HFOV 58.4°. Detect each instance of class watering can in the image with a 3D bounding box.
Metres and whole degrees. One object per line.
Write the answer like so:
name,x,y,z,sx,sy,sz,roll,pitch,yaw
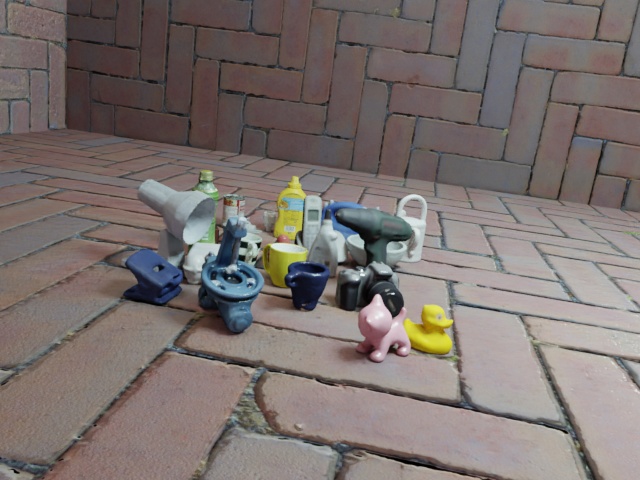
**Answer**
watering can,0.258,-0.042,1.697,0.101,0.194,0.172,-4,19,-34

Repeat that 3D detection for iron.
iron,0.074,-0.058,1.772,0.257,0.141,0.119,17,18,31

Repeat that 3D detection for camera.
camera,0.120,0.110,1.262,0.143,0.101,0.136,3,16,-15

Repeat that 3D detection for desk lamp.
desk lamp,-0.351,-0.025,1.324,0.202,0.213,0.118,13,16,19

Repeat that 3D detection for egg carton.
egg carton,-0.262,0.055,1.348,0.107,0.069,0.150,5,15,-7

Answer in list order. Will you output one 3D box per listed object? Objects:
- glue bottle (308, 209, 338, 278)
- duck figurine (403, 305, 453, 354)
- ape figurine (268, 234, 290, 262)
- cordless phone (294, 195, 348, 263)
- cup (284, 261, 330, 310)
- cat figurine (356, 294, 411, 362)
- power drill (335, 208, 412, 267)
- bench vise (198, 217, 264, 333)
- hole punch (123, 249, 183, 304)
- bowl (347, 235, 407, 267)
glue bottle,0.013,0.005,1.456,0.078,0.173,0.037,14,17,22
duck figurine,0.212,0.168,1.124,0.104,0.086,0.078,14,17,23
ape figurine,-0.095,0.030,1.470,0.078,0.092,0.076,6,15,-6
cordless phone,0.008,-0.027,1.546,0.148,0.185,0.093,-2,18,-29
cup,-0.036,0.104,1.223,0.091,0.095,0.118,18,19,34
cat figurine,0.115,0.157,1.057,0.128,0.118,0.067,-6,20,-39
power drill,0.120,0.023,1.372,0.230,0.208,0.075,-5,20,-38
bench vise,-0.192,0.047,1.121,0.206,0.220,0.122,20,20,40
hole punch,-0.345,0.074,1.200,0.101,0.091,0.109,10,16,9
bowl,0.152,0.040,1.579,0.167,0.075,0.167,7,15,-2
